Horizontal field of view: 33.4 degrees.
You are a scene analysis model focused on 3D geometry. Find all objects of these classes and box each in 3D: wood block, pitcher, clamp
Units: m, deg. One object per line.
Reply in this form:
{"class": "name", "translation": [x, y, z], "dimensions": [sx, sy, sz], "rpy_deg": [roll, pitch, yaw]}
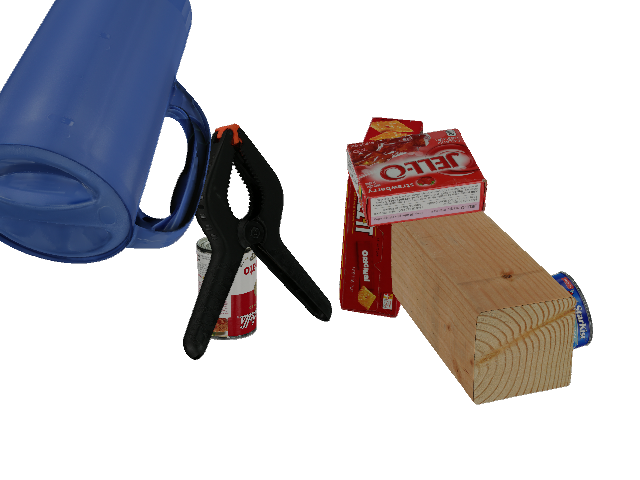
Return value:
{"class": "wood block", "translation": [0.140, 0.049, 0.970], "dimensions": [0.090, 0.090, 0.206], "rpy_deg": [-9, 26, -13]}
{"class": "pitcher", "translation": [-0.170, -0.108, 0.836], "dimensions": [0.145, 0.242, 0.149], "rpy_deg": [-6, -41, 23]}
{"class": "clamp", "translation": [-0.062, -0.003, 0.996], "dimensions": [0.164, 0.210, 0.036], "rpy_deg": [-4, 1, -39]}

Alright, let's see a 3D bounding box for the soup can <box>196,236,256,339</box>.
{"class": "soup can", "translation": [-0.105, 0.051, 1.184], "dimensions": [0.068, 0.102, 0.068], "rpy_deg": [1, 17, 0]}

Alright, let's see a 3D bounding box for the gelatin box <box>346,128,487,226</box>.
{"class": "gelatin box", "translation": [0.069, -0.047, 0.780], "dimensions": [0.089, 0.030, 0.073], "rpy_deg": [-9, 37, -5]}

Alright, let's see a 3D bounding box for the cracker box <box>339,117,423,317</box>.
{"class": "cracker box", "translation": [0.072, -0.034, 1.221], "dimensions": [0.072, 0.164, 0.213], "rpy_deg": [6, 23, 8]}

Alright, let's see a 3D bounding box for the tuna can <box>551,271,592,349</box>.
{"class": "tuna can", "translation": [0.263, 0.079, 1.172], "dimensions": [0.033, 0.086, 0.086], "rpy_deg": [-17, 3, -9]}
